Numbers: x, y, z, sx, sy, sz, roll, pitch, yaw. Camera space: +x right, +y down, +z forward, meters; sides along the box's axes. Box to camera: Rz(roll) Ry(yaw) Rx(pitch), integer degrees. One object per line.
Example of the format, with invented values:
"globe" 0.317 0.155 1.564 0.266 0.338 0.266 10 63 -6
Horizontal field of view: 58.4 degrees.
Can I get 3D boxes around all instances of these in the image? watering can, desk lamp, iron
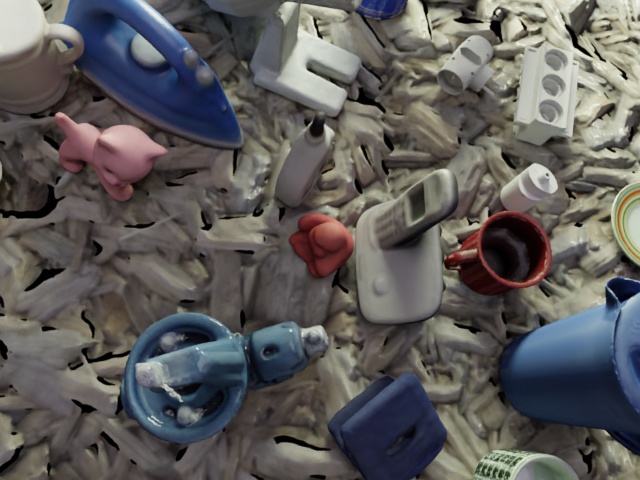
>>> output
"watering can" -0.350 -0.223 0.608 0.173 0.194 0.101 -20 78 -15
"desk lamp" -0.034 -0.273 0.670 0.203 0.213 0.118 23 71 -3
"iron" -0.187 -0.216 0.664 0.258 0.141 0.119 37 71 2

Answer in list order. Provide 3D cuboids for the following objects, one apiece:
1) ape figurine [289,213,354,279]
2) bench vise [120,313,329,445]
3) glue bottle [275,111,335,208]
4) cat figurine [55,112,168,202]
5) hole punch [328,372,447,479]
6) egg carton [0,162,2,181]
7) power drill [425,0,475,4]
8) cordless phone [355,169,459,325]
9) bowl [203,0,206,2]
"ape figurine" 0.006 0.002 0.659 0.076 0.092 0.078 5 72 -8
"bench vise" -0.096 0.107 0.541 0.208 0.219 0.121 -32 81 -17
"glue bottle" -0.012 -0.098 0.643 0.037 0.173 0.078 35 71 2
"cat figurine" -0.233 -0.100 0.633 0.128 0.117 0.067 29 71 0
"hole punch" 0.079 0.206 0.612 0.109 0.091 0.101 -36 82 -18
"egg carton" -0.422 -0.101 0.624 0.107 0.069 0.150 -34 82 -18
"power drill" 0.198 -0.414 0.758 0.230 0.208 0.075 -3 74 -11
"cordless phone" 0.101 0.011 0.625 0.094 0.185 0.147 -1 74 -10
"bowl" -0.117 -0.366 0.757 0.167 0.074 0.167 3 73 -9
